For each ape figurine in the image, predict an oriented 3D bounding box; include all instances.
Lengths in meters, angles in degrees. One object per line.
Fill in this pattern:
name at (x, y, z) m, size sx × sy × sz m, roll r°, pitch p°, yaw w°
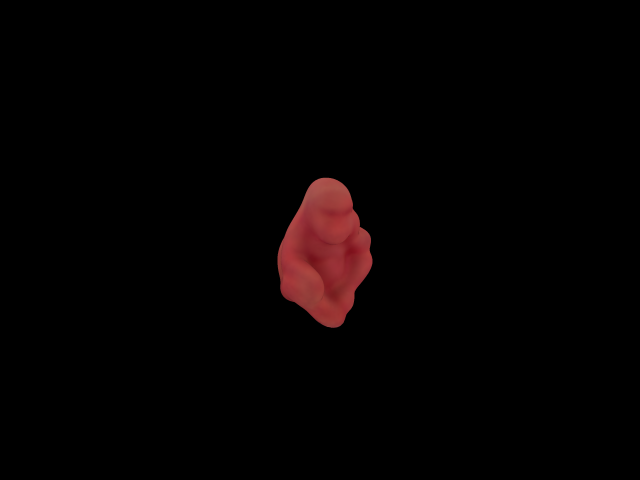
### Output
ape figurine at (0.004, 0.001, 0.400) m, size 0.078 × 0.092 × 0.076 m, roll -18°, pitch 35°, yaw -26°
